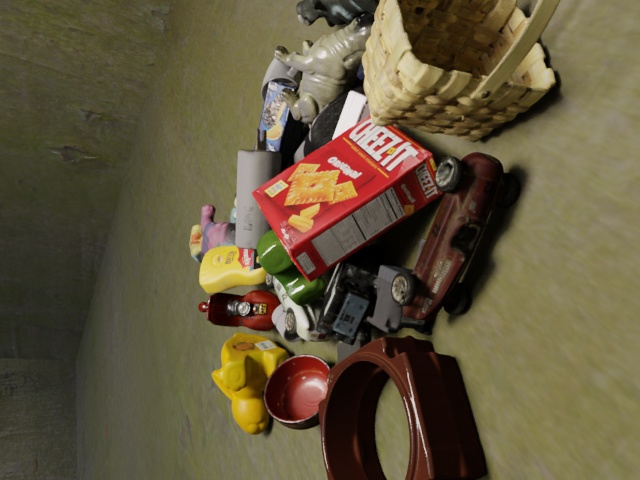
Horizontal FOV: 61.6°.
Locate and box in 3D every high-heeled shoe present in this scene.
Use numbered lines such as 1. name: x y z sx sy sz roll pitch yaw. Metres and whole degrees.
1. high-heeled shoe: 0.007 -0.162 0.934 0.248 0.086 0.145 -50 9 17

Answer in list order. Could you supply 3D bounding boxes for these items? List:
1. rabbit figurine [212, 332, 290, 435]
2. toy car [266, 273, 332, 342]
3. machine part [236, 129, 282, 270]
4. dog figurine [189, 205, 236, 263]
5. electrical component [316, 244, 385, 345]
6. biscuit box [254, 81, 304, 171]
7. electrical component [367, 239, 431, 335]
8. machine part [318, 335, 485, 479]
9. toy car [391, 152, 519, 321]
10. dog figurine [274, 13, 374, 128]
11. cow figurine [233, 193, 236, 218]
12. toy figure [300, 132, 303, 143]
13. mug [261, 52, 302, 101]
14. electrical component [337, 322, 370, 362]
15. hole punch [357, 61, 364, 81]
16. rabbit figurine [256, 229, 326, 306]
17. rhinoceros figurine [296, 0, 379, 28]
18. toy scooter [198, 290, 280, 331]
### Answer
1. rabbit figurine: -0.137 0.266 0.979 0.163 0.122 0.173 12 110 53
2. toy car: -0.033 0.092 0.890 0.056 0.073 0.202 -67 32 27
3. machine part: -0.107 -0.069 0.932 0.079 0.079 0.243 13 101 60
4. dog figurine: -0.206 0.030 1.177 0.191 0.108 0.219 -60 38 29
5. electrical component: 0.043 0.072 0.734 0.134 0.058 0.114 -75 5 -66
6. biscuit box: -0.077 -0.187 0.996 0.059 0.063 0.202 25 113 25
7. electrical component: 0.110 0.054 0.657 0.048 0.075 0.119 23 105 59
8. machine part: 0.082 0.230 0.639 0.201 0.087 0.201 -43 45 44
9. toy car: 0.148 0.003 0.592 0.053 0.089 0.202 44 118 60
10. dog figurine: 0.039 -0.265 0.875 0.191 0.121 0.172 5 127 39
11. cow figurine: -0.138 -0.083 1.117 0.168 0.068 0.098 43 126 56
12. toy figure: -0.077 -0.181 1.068 0.154 0.064 0.058 -52 1 32
13. mug: -0.072 -0.334 1.086 0.109 0.081 0.107 124 153 -44
14. electrical component: 0.050 0.167 0.775 0.063 0.021 0.094 -25 60 54
15. hole punch: 0.118 -0.265 0.733 0.142 0.092 0.115 -12 67 62
16. rabbit figurine: -0.002 -0.003 0.839 0.170 0.121 0.159 -35 22 6
17. rhinoceros figurine: 0.035 -0.392 0.890 0.190 0.112 0.073 11 93 52
18. toy scooter: -0.150 0.131 1.017 0.184 0.135 0.075 -13 69 57
